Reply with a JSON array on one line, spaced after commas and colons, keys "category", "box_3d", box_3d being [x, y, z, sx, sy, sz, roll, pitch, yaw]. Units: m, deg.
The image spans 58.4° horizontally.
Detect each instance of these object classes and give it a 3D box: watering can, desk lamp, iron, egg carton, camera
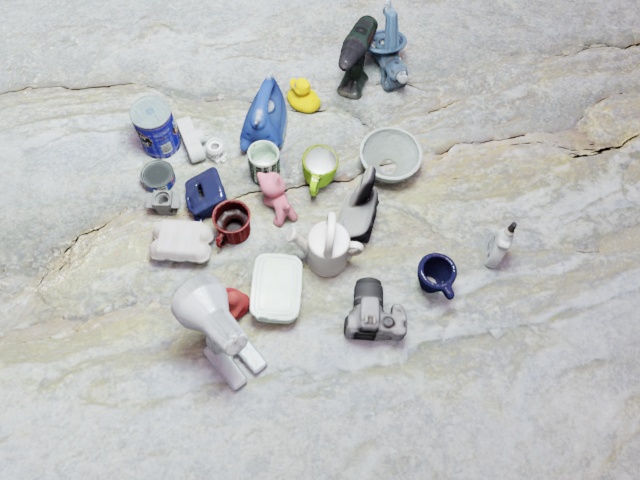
[{"category": "watering can", "box_3d": [0.012, 0.007, 1.334, 0.173, 0.194, 0.101, -13, 66, -8]}, {"category": "desk lamp", "box_3d": [-0.210, 0.195, 1.225, 0.118, 0.213, 0.203, -38, 71, -18]}, {"category": "iron", "box_3d": [-0.146, -0.362, 1.531, 0.118, 0.141, 0.258, 7, 65, 1]}, {"category": "egg carton", "box_3d": [-0.335, 0.005, 1.390, 0.150, 0.069, 0.107, 3, 65, -1]}, {"category": "camera", "box_3d": [0.129, 0.156, 1.319, 0.143, 0.101, 0.137, 3, 64, -1]}]

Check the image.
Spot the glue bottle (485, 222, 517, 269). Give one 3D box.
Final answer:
[{"category": "glue bottle", "box_3d": [0.435, 0.002, 1.365, 0.037, 0.173, 0.078, 14, 65, 5]}]

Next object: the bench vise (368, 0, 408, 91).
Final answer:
[{"category": "bench vise", "box_3d": [0.206, -0.541, 1.587, 0.122, 0.220, 0.207, -34, 70, -16]}]

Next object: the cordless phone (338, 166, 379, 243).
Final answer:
[{"category": "cordless phone", "box_3d": [0.096, -0.085, 1.386, 0.094, 0.185, 0.147, 10, 65, 3]}]

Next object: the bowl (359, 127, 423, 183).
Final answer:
[{"category": "bowl", "box_3d": [0.183, -0.212, 1.511, 0.167, 0.075, 0.167, 1, 65, -2]}]

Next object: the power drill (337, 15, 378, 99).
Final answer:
[{"category": "power drill", "box_3d": [0.097, -0.489, 1.564, 0.075, 0.208, 0.230, 18, 65, 7]}]

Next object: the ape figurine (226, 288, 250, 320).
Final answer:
[{"category": "ape figurine", "box_3d": [-0.200, 0.142, 1.318, 0.076, 0.092, 0.078, 0, 65, -2]}]

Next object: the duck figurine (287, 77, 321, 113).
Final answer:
[{"category": "duck figurine", "box_3d": [-0.044, -0.409, 1.589, 0.104, 0.086, 0.078, 35, 68, 14]}]

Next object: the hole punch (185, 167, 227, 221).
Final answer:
[{"category": "hole punch", "box_3d": [-0.287, -0.114, 1.436, 0.101, 0.091, 0.108, -16, 66, -10]}]

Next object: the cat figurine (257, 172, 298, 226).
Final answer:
[{"category": "cat figurine", "box_3d": [-0.107, -0.114, 1.429, 0.067, 0.118, 0.127, -26, 68, -13]}]

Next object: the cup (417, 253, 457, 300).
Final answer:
[{"category": "cup", "box_3d": [0.277, 0.099, 1.356, 0.092, 0.095, 0.117, -23, 68, -12]}]
